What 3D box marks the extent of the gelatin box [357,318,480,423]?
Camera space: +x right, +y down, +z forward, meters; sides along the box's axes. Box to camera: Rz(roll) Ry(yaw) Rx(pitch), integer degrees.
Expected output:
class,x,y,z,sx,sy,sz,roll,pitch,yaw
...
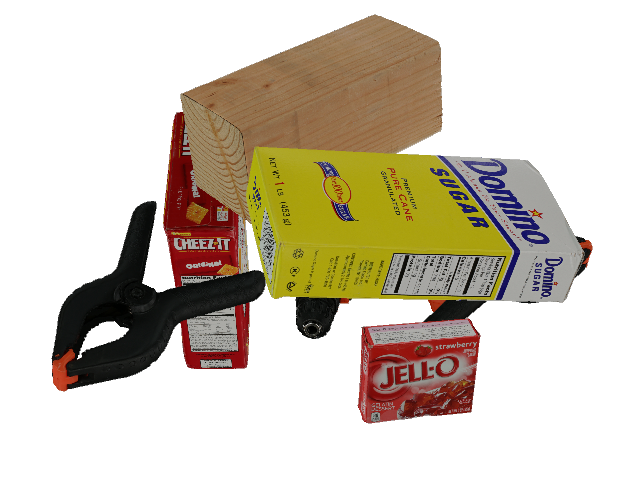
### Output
class,x,y,z,sx,sy,sz,roll,pitch,yaw
gelatin box,0.075,0.101,0.825,0.089,0.073,0.030,-4,29,-10

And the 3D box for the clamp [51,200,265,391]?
class,x,y,z,sx,sy,sz,roll,pitch,yaw
clamp,-0.137,0.039,0.776,0.120,0.039,0.171,36,50,26

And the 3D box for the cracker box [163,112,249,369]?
class,x,y,z,sx,sy,sz,roll,pitch,yaw
cracker box,-0.111,0.002,1.071,0.072,0.164,0.214,-2,-43,-2

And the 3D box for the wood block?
class,x,y,z,sx,sy,sz,roll,pitch,yaw
wood block,-0.002,-0.107,0.902,0.205,0.091,0.090,-27,41,-28

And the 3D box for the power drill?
class,x,y,z,sx,sy,sz,roll,pitch,yaw
power drill,0.065,0.057,1.241,0.187,0.057,0.184,1,28,5

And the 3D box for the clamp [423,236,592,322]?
class,x,y,z,sx,sy,sz,roll,pitch,yaw
clamp,0.162,0.033,1.026,0.210,0.164,0.036,-2,-43,-5

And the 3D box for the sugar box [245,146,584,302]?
class,x,y,z,sx,sy,sz,roll,pitch,yaw
sugar box,0.051,-0.010,0.611,0.176,0.048,0.093,-1,40,-14
